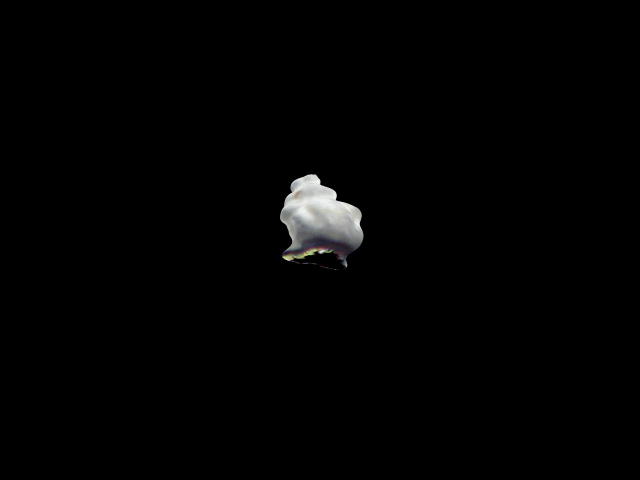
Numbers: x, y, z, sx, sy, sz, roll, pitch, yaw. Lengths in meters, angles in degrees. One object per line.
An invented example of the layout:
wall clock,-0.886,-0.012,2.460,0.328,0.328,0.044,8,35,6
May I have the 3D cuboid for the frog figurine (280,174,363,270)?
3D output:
frog figurine,0.003,-0.043,0.850,0.137,0.162,0.120,3,-21,-7
